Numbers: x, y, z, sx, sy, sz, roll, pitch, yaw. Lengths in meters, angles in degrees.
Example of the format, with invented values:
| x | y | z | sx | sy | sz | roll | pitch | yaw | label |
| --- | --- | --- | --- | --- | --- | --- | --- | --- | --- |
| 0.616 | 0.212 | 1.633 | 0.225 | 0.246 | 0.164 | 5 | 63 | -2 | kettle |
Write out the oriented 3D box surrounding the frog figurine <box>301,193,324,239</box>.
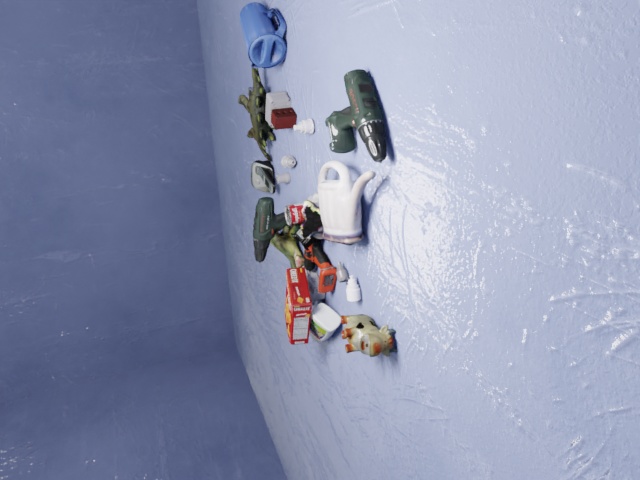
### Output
| x | y | z | sx | sy | sz | roll | pitch | yaw | label |
| --- | --- | --- | --- | --- | --- | --- | --- | --- | --- |
| 0.005 | -0.079 | 1.578 | 0.161 | 0.122 | 0.136 | -46 | -58 | -68 | frog figurine |

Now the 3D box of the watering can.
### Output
| x | y | z | sx | sy | sz | roll | pitch | yaw | label |
| --- | --- | --- | --- | --- | --- | --- | --- | --- | --- |
| 0.065 | -0.092 | 1.332 | 0.350 | 0.104 | 0.222 | -155 | 56 | -69 | watering can |

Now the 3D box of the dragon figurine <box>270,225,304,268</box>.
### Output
| x | y | z | sx | sy | sz | roll | pitch | yaw | label |
| --- | --- | --- | --- | --- | --- | --- | --- | --- | --- |
| -0.136 | 0.044 | 2.032 | 0.411 | 0.123 | 0.241 | -163 | 56 | -71 | dragon figurine |
